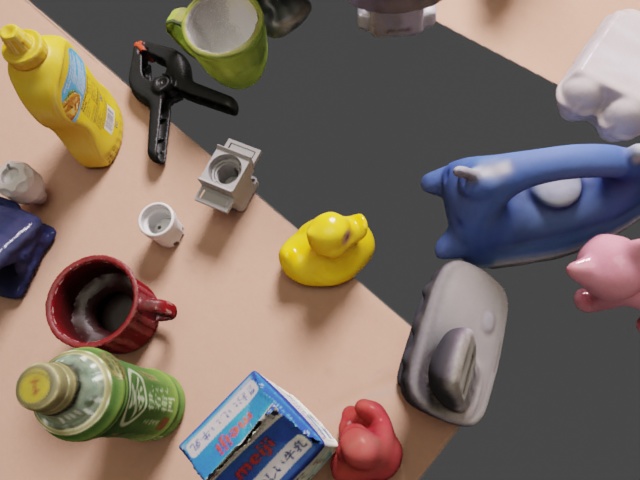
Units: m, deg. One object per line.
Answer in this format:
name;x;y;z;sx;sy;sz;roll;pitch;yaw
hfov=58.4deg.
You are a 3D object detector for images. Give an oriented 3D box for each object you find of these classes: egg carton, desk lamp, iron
egg carton;0.336;-0.182;0.636;0.107;0.069;0.150;33;76;15
desk lamp;0.082;-0.320;0.631;0.118;0.214;0.203;0;71;5
iron;0.237;-0.056;0.562;0.258;0.141;0.118;-10;70;2

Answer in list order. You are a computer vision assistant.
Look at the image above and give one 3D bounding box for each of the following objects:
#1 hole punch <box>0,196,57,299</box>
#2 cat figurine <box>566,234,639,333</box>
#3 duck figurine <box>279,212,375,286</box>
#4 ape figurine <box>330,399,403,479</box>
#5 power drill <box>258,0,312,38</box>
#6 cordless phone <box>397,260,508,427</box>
hole punch;-0.367;-0.002;0.624;0.108;0.091;0.101;18;73;11
cat figurine;0.293;0.035;0.537;0.127;0.118;0.067;18;73;11
duck figurine;0.005;0.002;0.592;0.104;0.086;0.077;-18;70;-1
ape figurine;0.039;0.187;0.520;0.076;0.092;0.078;42;79;17
power drill;-0.069;-0.338;0.653;0.229;0.208;0.076;41;79;17
cordless phone;0.125;0.082;0.500;0.094;0.185;0.148;13;72;10
